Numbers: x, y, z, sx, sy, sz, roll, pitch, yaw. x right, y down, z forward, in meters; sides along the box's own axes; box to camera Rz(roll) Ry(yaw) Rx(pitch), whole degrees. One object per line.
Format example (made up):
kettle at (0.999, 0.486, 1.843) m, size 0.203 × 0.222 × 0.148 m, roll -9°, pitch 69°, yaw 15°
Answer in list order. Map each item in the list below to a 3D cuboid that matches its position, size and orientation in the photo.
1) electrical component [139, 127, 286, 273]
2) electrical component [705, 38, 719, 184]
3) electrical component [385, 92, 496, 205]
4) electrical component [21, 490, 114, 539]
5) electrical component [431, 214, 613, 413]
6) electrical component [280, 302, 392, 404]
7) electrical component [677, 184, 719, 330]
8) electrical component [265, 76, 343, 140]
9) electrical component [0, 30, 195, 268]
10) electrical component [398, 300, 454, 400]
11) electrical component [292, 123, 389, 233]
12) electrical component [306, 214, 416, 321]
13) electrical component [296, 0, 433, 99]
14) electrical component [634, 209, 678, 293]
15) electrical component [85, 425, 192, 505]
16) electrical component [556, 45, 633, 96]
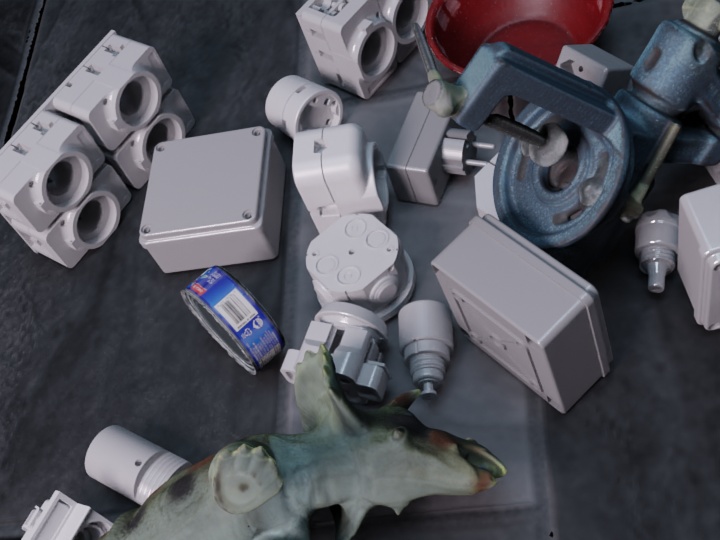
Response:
electrical component at (-0.124, -0.060, 0.921) m, size 0.109 × 0.056 × 0.108 m, roll -7°, pitch 54°, yaw 13°
electrical component at (0.310, -0.120, 0.819) m, size 0.105 × 0.060 × 0.186 m, roll -22°, pitch 52°, yaw 3°
electrical component at (0.073, -0.099, 0.890) m, size 0.076 × 0.047 × 0.083 m, roll 10°, pitch 60°, yaw 24°
electrical component at (-0.221, 0.224, 0.747) m, size 0.063 × 0.078 × 0.121 m, roll 0°, pitch 53°, yaw 45°
electrical component at (0.114, 0.031, 0.747) m, size 0.056 × 0.108 × 0.109 m, roll -43°, pitch 54°, yaw -11°
electrical component at (-0.012, 0.061, 0.800) m, size 0.078 × 0.058 × 0.057 m, roll 9°, pitch 62°, yaw 23°
electrical component at (0.273, -0.018, 0.720) m, size 0.109 × 0.108 × 0.056 m, roll -17°, pitch 59°, yaw 6°
electrical component at (-0.051, -0.142, 0.957) m, size 0.055 × 0.055 × 0.047 m, roll -45°, pitch 51°, yaw -15°
electrical component at (-0.237, -0.106, 0.959) m, size 0.060 × 0.105 × 0.186 m, roll 23°, pitch 66°, yaw 30°
electrical component at (0.049, 0.058, 0.792) m, size 0.040 × 0.040 × 0.078 m, roll -9°, pitch 54°, yaw 12°
electrical component at (-0.012, -0.071, 0.867) m, size 0.059 × 0.095 × 0.053 m, roll -8°, pitch 54°, yaw 13°
electrical component at (0.000, 0.000, 0.842) m, size 0.080 × 0.051 × 0.080 m, roll -9°, pitch 54°, yaw 12°
electrical component at (0.024, -0.241, 0.979) m, size 0.062 × 0.089 × 0.150 m, roll 29°, pitch 69°, yaw 32°
electrical component at (0.219, -0.012, 0.790) m, size 0.035 × 0.035 × 0.061 m, roll 1°, pitch 59°, yaw 19°
electrical component at (-0.159, 0.149, 0.793) m, size 0.081 × 0.043 × 0.043 m, roll 20°, pitch 64°, yaw 29°
electrical component at (0.190, -0.134, 0.867) m, size 0.076 × 0.083 × 0.047 m, roll -12°, pitch 40°, yaw -41°
